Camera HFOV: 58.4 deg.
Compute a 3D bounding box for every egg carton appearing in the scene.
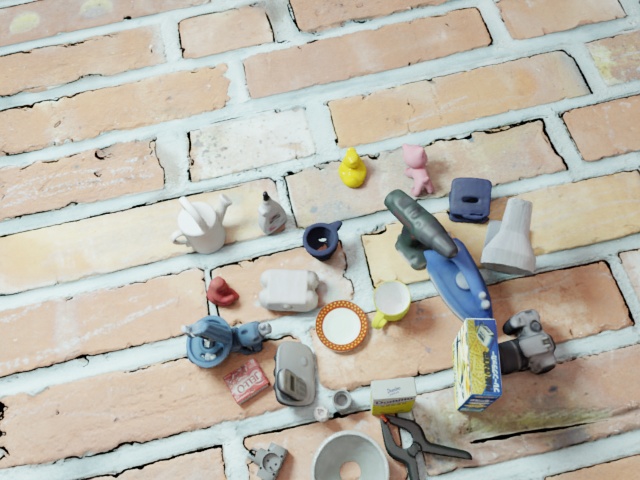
[{"bbox_3d":[-0.077,0.126,1.423,0.150,0.069,0.107,0,65,4],"label":"egg carton"}]

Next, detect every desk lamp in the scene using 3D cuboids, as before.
[{"bbox_3d":[0.446,0.006,1.360,0.117,0.214,0.203,12,67,10],"label":"desk lamp"}]

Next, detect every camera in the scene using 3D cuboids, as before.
[{"bbox_3d":[0.455,0.242,1.314,0.137,0.101,0.143,-15,65,-3],"label":"camera"}]

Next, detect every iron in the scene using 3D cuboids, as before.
[{"bbox_3d":[0.352,0.102,1.363,0.119,0.141,0.258,-24,66,-7],"label":"iron"}]

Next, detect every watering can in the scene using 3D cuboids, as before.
[{"bbox_3d":[-0.303,-0.053,1.452,0.100,0.194,0.173,27,70,16],"label":"watering can"}]

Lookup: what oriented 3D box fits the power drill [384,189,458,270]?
[{"bbox_3d":[0.241,-0.011,1.386,0.076,0.208,0.229,-35,68,-11],"label":"power drill"}]

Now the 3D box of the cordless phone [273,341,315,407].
[{"bbox_3d":[-0.064,0.291,1.282,0.094,0.185,0.147,-6,65,2],"label":"cordless phone"}]

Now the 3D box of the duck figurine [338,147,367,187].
[{"bbox_3d":[0.088,-0.202,1.552,0.077,0.086,0.104,-3,65,3],"label":"duck figurine"}]

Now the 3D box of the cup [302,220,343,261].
[{"bbox_3d":[0.013,0.005,1.457,0.118,0.095,0.091,-43,69,-14],"label":"cup"}]

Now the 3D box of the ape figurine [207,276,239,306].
[{"bbox_3d":[-0.249,0.122,1.424,0.076,0.092,0.077,-14,65,-2],"label":"ape figurine"}]

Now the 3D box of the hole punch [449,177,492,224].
[{"bbox_3d":[0.389,-0.102,1.481,0.108,0.091,0.101,3,66,6],"label":"hole punch"}]

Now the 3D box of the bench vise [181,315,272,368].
[{"bbox_3d":[-0.225,0.209,1.312,0.207,0.220,0.121,-30,67,-9],"label":"bench vise"}]

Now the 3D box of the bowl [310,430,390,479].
[{"bbox_3d":[0.066,0.502,1.238,0.167,0.075,0.167,-1,65,3],"label":"bowl"}]

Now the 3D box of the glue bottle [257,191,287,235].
[{"bbox_3d":[-0.129,-0.078,1.462,0.078,0.173,0.037,-42,69,-14],"label":"glue bottle"}]

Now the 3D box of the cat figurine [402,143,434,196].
[{"bbox_3d":[0.261,-0.197,1.519,0.067,0.118,0.127,-17,65,-3],"label":"cat figurine"}]
